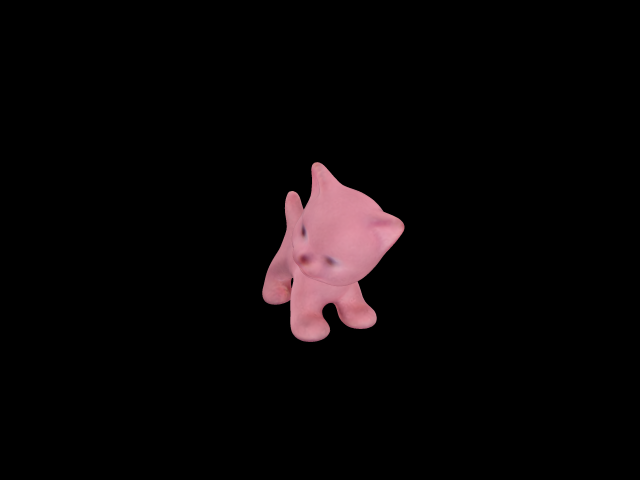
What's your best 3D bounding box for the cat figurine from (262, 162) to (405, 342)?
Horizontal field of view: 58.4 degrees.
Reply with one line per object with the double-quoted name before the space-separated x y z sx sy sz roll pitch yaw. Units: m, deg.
"cat figurine" 0.004 0.001 0.400 0.067 0.118 0.127 -8 19 -24
